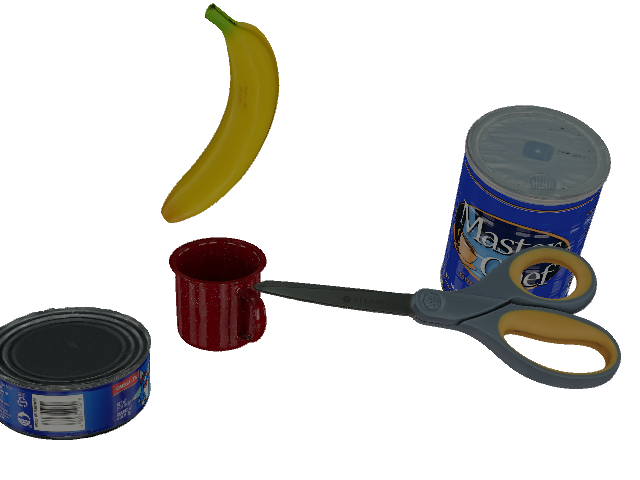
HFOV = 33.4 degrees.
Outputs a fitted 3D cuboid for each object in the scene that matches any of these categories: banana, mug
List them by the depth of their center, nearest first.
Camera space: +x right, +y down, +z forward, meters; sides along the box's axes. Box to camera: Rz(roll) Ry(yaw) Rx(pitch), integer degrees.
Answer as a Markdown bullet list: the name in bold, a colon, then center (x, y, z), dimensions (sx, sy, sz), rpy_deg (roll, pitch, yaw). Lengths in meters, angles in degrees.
- **banana**: center (-0.073, -0.091, 0.830), dimensions (0.069, 0.198, 0.037), rpy_deg (12, 35, -8)
- **mug**: center (-0.091, 0.058, 1.028), dimensions (0.093, 0.081, 0.117), rpy_deg (-22, 36, -38)

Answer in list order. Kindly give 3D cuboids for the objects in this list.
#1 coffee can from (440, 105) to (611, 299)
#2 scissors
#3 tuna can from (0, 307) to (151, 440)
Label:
- **coffee can**: center (0.150, -0.015, 0.802), dimensions (0.103, 0.103, 0.140), rpy_deg (2, -45, -2)
- **scissors**: center (0.072, 0.024, 0.597), dimensions (0.202, 0.096, 0.016), rpy_deg (20, -37, 3)
- **tuna can**: center (-0.133, 0.069, 0.566), dimensions (0.086, 0.034, 0.086), rpy_deg (2, 24, -1)
